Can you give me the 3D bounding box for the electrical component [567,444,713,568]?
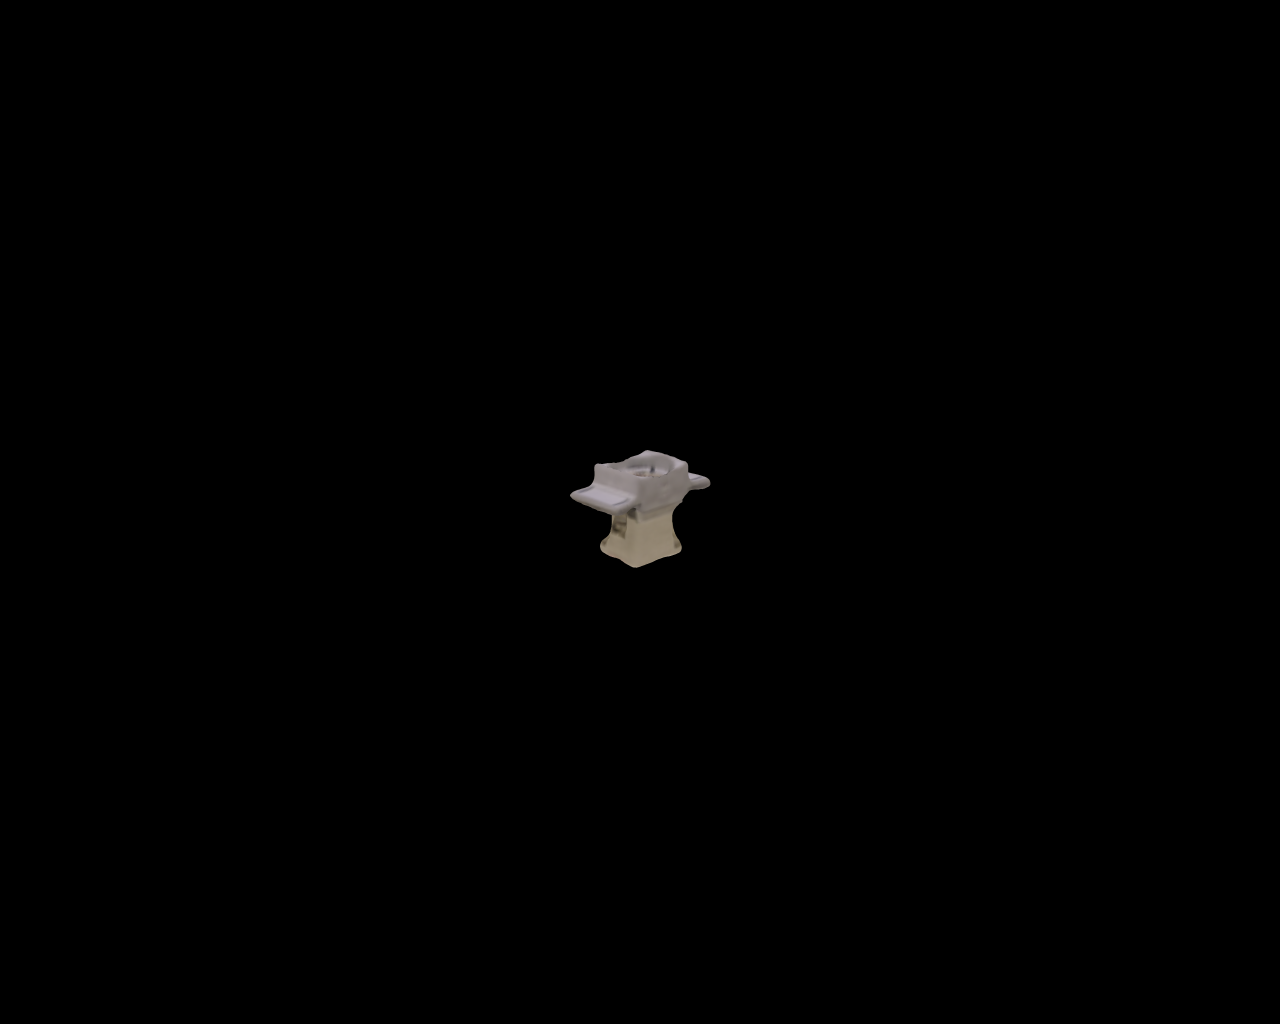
[{"bbox_3d":[0.001,-0.003,0.650,0.081,0.063,0.042,-17,27,-38],"label":"electrical component"}]
